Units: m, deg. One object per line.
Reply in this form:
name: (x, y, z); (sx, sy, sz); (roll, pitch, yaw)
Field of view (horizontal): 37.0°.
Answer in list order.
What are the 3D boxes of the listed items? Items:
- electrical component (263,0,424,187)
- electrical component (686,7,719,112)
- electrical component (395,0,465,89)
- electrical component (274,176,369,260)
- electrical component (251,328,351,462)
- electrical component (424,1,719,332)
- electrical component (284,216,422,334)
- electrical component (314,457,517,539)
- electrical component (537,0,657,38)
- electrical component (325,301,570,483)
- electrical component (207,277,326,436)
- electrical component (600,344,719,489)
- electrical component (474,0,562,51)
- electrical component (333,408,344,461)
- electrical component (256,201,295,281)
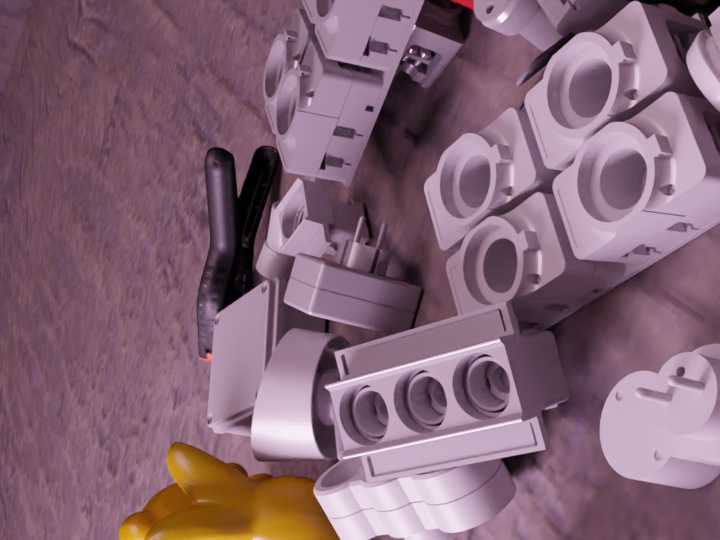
electrical component: (-0.016, -0.171, 0.795); (0.105, 0.060, 0.186); (-110, 35, -49)
electrical component: (0.194, -0.103, 0.507); (0.057, 0.058, 0.078); (-44, 41, 39)
electrical component: (0.041, -0.194, 0.822); (0.055, 0.050, 0.089); (-50, 37, 39)
electrical component: (-0.029, -0.036, 0.858); (0.042, 0.064, 0.081); (-48, 38, 38)
electrical component: (-0.041, 0.092, 0.780); (0.064, 0.099, 0.099); (2, 75, 21)
electrical component: (0.116, -0.047, 0.592); (0.186, 0.060, 0.105); (-40, 55, 46)
electrical component: (0.000, 0.000, 0.769); (0.047, 0.083, 0.075); (19, 94, 61)
electrical component: (0.039, 0.148, 0.661); (0.138, 0.052, 0.073); (-20, 102, 44)
electrical component: (0.148, -0.182, 0.630); (0.089, 0.050, 0.055); (-55, 35, 32)
electrical component: (0.050, 0.069, 0.605); (0.121, 0.063, 0.078); (-19, 82, 37)
electrical component: (-0.078, 0.076, 0.898); (0.109, 0.056, 0.108); (-32, 50, 51)
electrical component: (0.156, 0.058, 0.478); (0.138, 0.074, 0.052); (-34, 48, 50)
electrical component: (0.107, -0.170, 0.690); (0.045, 0.055, 0.045); (-34, 49, 50)
electrical component: (0.024, 0.086, 0.717); (0.095, 0.054, 0.059); (-44, 41, 43)
electrical component: (-0.066, -0.022, 0.940); (0.065, 0.044, 0.044); (-67, 30, 23)
